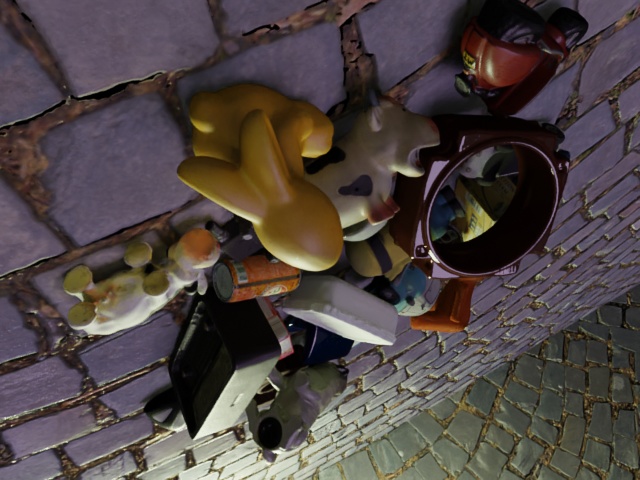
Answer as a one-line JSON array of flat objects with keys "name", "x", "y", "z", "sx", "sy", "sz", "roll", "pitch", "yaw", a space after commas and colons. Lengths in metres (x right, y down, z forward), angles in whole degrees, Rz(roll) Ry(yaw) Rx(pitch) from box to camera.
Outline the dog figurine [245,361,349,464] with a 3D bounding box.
[{"name": "dog figurine", "x": -0.026, "y": 0.291, "z": 0.930, "sx": 0.190, "sy": 0.121, "sz": 0.172, "roll": 29, "pitch": 85, "yaw": -54}]

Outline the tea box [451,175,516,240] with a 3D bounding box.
[{"name": "tea box", "x": 0.267, "y": -0.035, "z": 0.870, "sx": 0.068, "sy": 0.098, "sz": 0.169, "roll": -27, "pitch": 153, "yaw": -7}]

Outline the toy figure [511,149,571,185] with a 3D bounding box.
[{"name": "toy figure", "x": 0.350, "y": -0.094, "z": 0.899, "sx": 0.058, "sy": 0.064, "sz": 0.154, "roll": 28, "pitch": 118, "yaw": -16}]

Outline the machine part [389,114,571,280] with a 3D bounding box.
[{"name": "machine part", "x": 0.200, "y": -0.052, "z": 0.682, "sx": 0.201, "sy": 0.087, "sz": 0.201, "roll": -1, "pitch": 115, "yaw": -16}]

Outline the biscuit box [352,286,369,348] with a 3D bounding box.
[{"name": "biscuit box", "x": 0.098, "y": 0.126, "z": 0.999, "sx": 0.202, "sy": 0.063, "sz": 0.059, "roll": -40, "pitch": 150, "yaw": 14}]

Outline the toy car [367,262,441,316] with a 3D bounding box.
[{"name": "toy car", "x": 0.141, "y": 0.079, "z": 0.880, "sx": 0.109, "sy": 0.103, "sz": 0.161, "roll": -59, "pitch": 178, "yaw": -32}]

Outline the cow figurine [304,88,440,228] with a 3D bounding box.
[{"name": "cow figurine", "x": 0.034, "y": -0.074, "z": 0.568, "sx": 0.195, "sy": 0.127, "sz": 0.085, "roll": -24, "pitch": -173, "yaw": 20}]

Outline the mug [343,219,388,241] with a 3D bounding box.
[{"name": "mug", "x": 0.039, "y": -0.029, "z": 0.676, "sx": 0.109, "sy": 0.081, "sz": 0.107, "roll": -45, "pitch": 159, "yaw": 14}]

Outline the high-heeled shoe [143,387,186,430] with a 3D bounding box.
[{"name": "high-heeled shoe", "x": -0.190, "y": 0.220, "z": 0.892, "sx": 0.145, "sy": 0.086, "sz": 0.248, "roll": 19, "pitch": 110, "yaw": -18}]

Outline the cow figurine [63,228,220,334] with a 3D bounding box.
[{"name": "cow figurine", "x": -0.183, "y": 0.049, "z": 0.591, "sx": 0.167, "sy": 0.068, "sz": 0.098, "roll": -23, "pitch": 157, "yaw": -9}]

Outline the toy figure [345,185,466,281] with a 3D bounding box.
[{"name": "toy figure", "x": 0.118, "y": -0.016, "z": 0.776, "sx": 0.180, "sy": 0.082, "sz": 0.089, "roll": -33, "pitch": 141, "yaw": 13}]

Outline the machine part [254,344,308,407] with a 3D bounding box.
[{"name": "machine part", "x": -0.099, "y": 0.265, "z": 1.035, "sx": 0.179, "sy": 0.056, "sz": 0.179, "roll": -25, "pitch": 153, "yaw": -14}]

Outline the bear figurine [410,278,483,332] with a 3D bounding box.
[{"name": "bear figurine", "x": 0.260, "y": 0.082, "z": 1.058, "sx": 0.132, "sy": 0.120, "sz": 0.195, "roll": 11, "pitch": 115, "yaw": 5}]

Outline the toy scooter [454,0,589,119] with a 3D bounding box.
[{"name": "toy scooter", "x": 0.206, "y": -0.190, "z": 0.590, "sx": 0.184, "sy": 0.075, "sz": 0.135, "roll": -14, "pitch": 149, "yaw": -39}]

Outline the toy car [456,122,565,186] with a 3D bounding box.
[{"name": "toy car", "x": 0.281, "y": -0.129, "z": 0.780, "sx": 0.202, "sy": 0.056, "sz": 0.073, "roll": -13, "pitch": 140, "yaw": -33}]

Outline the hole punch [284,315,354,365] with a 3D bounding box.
[{"name": "hole punch", "x": 0.011, "y": 0.146, "z": 0.922, "sx": 0.142, "sy": 0.092, "sz": 0.115, "roll": 1, "pitch": 134, "yaw": -39}]

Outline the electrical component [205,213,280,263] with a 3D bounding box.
[{"name": "electrical component", "x": -0.080, "y": -0.004, "z": 0.632, "sx": 0.078, "sy": 0.045, "sz": 0.102, "roll": -32, "pitch": 152, "yaw": -3}]

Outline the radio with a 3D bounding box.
[{"name": "radio", "x": -0.144, "y": 0.169, "z": 0.756, "sx": 0.073, "sy": 0.131, "sz": 0.229, "roll": -7, "pitch": 144, "yaw": -37}]

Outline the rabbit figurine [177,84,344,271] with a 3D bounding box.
[{"name": "rabbit figurine", "x": -0.037, "y": -0.054, "z": 0.461, "sx": 0.122, "sy": 0.173, "sz": 0.162, "roll": -33, "pitch": 157, "yaw": 11}]
